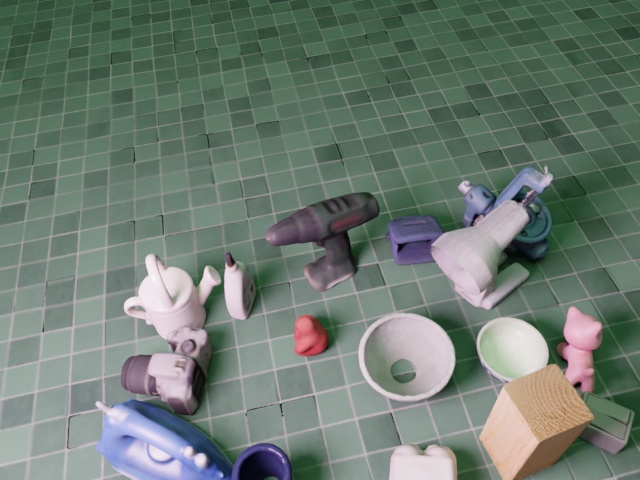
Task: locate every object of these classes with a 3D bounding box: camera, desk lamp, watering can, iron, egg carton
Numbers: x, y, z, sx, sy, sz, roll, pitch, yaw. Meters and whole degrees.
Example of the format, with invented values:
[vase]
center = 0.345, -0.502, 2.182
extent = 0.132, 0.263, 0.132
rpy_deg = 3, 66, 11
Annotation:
[camera]
center = -0.275, 0.223, 1.017
extent = 0.136, 0.101, 0.143
rpy_deg = 4, 53, 7
[desk lamp]
center = 0.301, 0.032, 1.056
extent = 0.203, 0.214, 0.117
rpy_deg = -34, 57, -20
[watering can]
center = -0.273, 0.095, 1.057
extent = 0.173, 0.194, 0.100
rpy_deg = -35, 58, -21
[iron]
center = -0.239, 0.328, 0.907
extent = 0.257, 0.141, 0.119
rpy_deg = 18, 56, 17
[egg carton]
center = 0.158, 0.390, 0.879
extent = 0.107, 0.069, 0.150
rpy_deg = 1, 52, 5

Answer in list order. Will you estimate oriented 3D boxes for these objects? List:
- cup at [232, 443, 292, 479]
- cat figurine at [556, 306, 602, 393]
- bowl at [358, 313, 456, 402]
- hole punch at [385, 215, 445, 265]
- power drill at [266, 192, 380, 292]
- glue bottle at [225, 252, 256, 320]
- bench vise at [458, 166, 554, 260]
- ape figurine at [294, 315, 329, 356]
[cup]
center = -0.091, 0.385, 0.883
extent = 0.091, 0.095, 0.118
rpy_deg = 20, 56, 18
[cat figurine]
center = 0.454, 0.185, 0.988
extent = 0.067, 0.118, 0.128
rpy_deg = 6, 53, 9
[bowl]
center = 0.151, 0.217, 1.011
extent = 0.167, 0.075, 0.167
rpy_deg = -2, 52, 2
[hole punch]
center = 0.193, -0.013, 1.176
extent = 0.108, 0.091, 0.101
rpy_deg = -7, 52, -2
[power drill]
center = 0.010, 0.004, 1.100
extent = 0.230, 0.209, 0.075
rpy_deg = -29, 56, -17
[glue bottle]
center = -0.156, 0.077, 1.077
extent = 0.037, 0.173, 0.078
rpy_deg = 9, 53, 11
[bench vise]
center = 0.366, -0.069, 1.126
extent = 0.207, 0.220, 0.121
rpy_deg = 18, 56, 17
[ape figurine]
center = -0.023, 0.169, 1.048
extent = 0.076, 0.092, 0.078
rpy_deg = 21, 56, 19
